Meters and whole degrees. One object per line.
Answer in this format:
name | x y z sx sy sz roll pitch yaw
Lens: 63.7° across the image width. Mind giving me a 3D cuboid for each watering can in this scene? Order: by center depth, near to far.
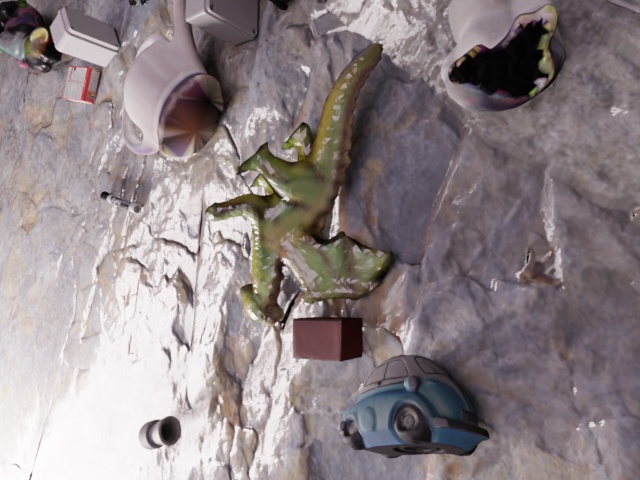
watering can | -0.245 -0.285 0.867 0.227 0.104 0.342 43 114 31

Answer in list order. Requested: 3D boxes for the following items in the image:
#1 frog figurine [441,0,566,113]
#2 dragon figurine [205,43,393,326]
frog figurine | 0.195 -0.222 0.582 0.135 0.122 0.163 -48 24 29
dragon figurine | 0.002 -0.035 0.689 0.405 0.123 0.244 -44 78 23
